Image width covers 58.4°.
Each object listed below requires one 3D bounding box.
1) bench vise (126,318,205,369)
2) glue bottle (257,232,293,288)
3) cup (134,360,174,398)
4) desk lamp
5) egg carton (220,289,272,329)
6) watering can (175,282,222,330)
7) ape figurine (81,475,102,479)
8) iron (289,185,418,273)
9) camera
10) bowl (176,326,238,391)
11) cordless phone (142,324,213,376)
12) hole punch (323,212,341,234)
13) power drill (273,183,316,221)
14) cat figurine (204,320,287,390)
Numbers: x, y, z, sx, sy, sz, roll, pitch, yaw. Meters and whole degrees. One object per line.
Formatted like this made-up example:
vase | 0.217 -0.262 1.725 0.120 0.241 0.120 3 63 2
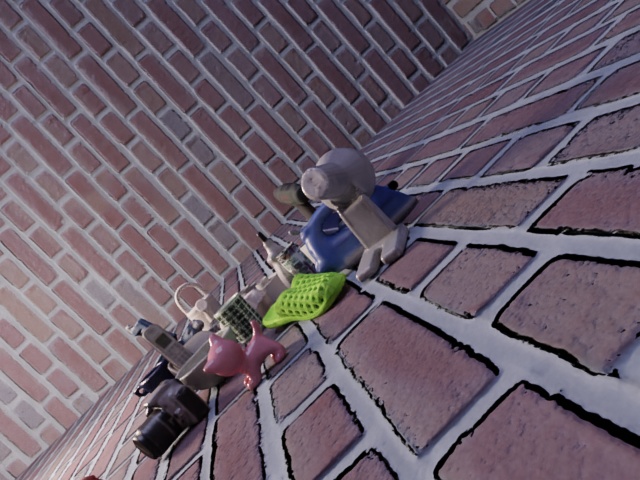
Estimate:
bench vise | -0.427 0.281 1.628 0.207 0.220 0.121 -44 8 -7
glue bottle | -0.089 0.046 1.357 0.078 0.173 0.037 -49 10 -35
cup | -0.412 0.382 1.481 0.118 0.095 0.091 -43 8 -1
desk lamp | 0.061 -0.063 1.047 0.118 0.213 0.203 -40 9 23
egg carton | -0.192 0.192 1.478 0.150 0.069 0.107 -37 10 36
watering can | -0.358 0.209 1.760 0.172 0.194 0.101 -33 13 51
ape figurine | -0.383 0.448 1.000 0.076 0.092 0.077 -49 10 -36
iron | 0.065 -0.044 1.187 0.258 0.141 0.118 -44 8 -2
camera | -0.309 0.350 1.119 0.143 0.101 0.137 -33 13 52
bowl | -0.232 0.271 1.248 0.167 0.075 0.167 -42 8 8
cordless phone | -0.342 0.260 1.445 0.094 0.185 0.148 -35 12 44
hole punch | 0.064 -0.033 1.315 0.101 0.091 0.109 -37 10 36
power drill | -0.053 -0.098 1.804 0.076 0.208 0.229 -46 8 -16
cat figurine | -0.141 0.200 1.012 0.128 0.118 0.067 -46 9 -15
